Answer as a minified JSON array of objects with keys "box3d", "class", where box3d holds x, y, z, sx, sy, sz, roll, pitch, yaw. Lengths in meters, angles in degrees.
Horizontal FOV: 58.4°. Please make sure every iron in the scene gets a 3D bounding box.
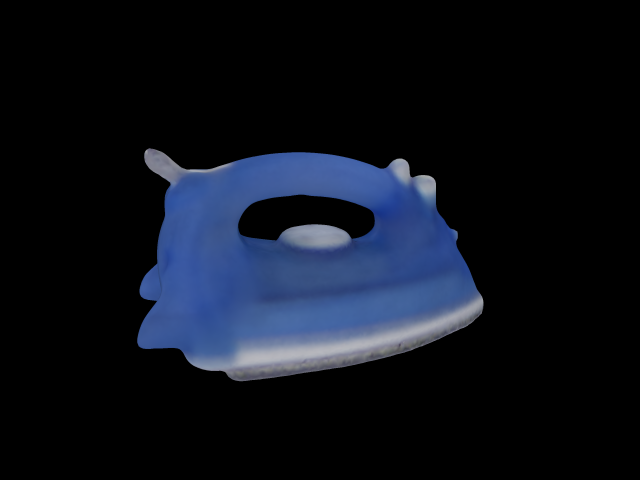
[{"box3d":[0.004,0.001,0.400,0.259,0.141,0.118,-6,19,-16],"class":"iron"}]
